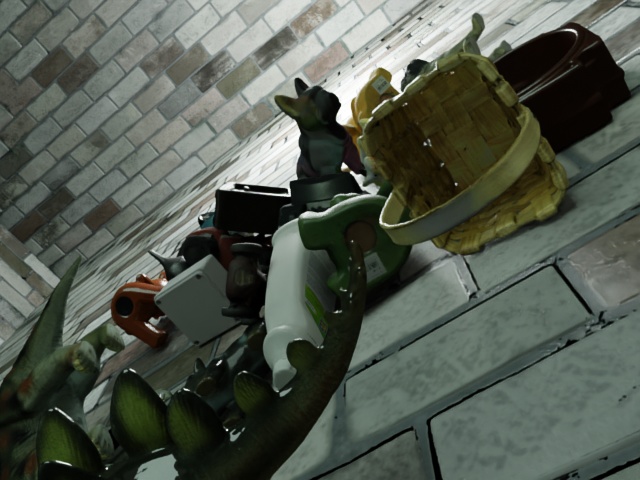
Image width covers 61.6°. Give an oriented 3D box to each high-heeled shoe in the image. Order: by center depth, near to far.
[{"bbox_3d":[-0.237,0.065,1.065,0.086,0.145,0.248,-61,-19,2],"label":"high-heeled shoe"}]

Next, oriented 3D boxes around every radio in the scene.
[{"bbox_3d":[-0.118,-0.061,0.979,0.230,0.131,0.073,-120,36,-81],"label":"radio"}]

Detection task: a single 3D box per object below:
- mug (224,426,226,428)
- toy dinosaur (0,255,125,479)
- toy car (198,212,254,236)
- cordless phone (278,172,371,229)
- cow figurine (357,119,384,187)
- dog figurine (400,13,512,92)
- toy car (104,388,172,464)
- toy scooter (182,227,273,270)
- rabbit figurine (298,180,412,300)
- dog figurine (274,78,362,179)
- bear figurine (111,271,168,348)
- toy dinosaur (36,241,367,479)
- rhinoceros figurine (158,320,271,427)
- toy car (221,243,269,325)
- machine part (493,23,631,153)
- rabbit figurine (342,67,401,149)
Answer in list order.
[{"bbox_3d":[-0.132,0.217,0.529,0.109,0.080,0.107,-42,10,10],"label":"mug"},{"bbox_3d":[-0.319,0.216,0.620,0.192,0.131,0.405,-25,52,-1],"label":"toy dinosaur"},{"bbox_3d":[-0.186,-0.001,1.091,0.103,0.109,0.162,-21,29,1],"label":"toy car"},{"bbox_3d":[-0.001,-0.002,0.800,0.147,0.088,0.184,-5,54,28],"label":"cordless phone"},{"bbox_3d":[0.095,-0.129,0.881,0.068,0.098,0.167,1,34,6],"label":"cow figurine"},{"bbox_3d":[0.214,-0.254,0.902,0.190,0.121,0.172,-28,31,45],"label":"dog figurine"},{"bbox_3d":[-0.263,0.274,0.683,0.202,0.056,0.074,-45,26,-11],"label":"toy car"},{"bbox_3d":[-0.148,0.012,0.972,0.184,0.075,0.135,7,19,14],"label":"toy scooter"},{"bbox_3d":[0.056,-0.019,0.662,0.159,0.121,0.170,-39,4,5],"label":"rabbit figurine"},{"bbox_3d":[-0.013,-0.184,0.996,0.192,0.219,0.108,-16,26,48],"label":"dog figurine"},{"bbox_3d":[-0.319,0.130,1.062,0.196,0.132,0.120,13,-87,-78],"label":"bear figurine"},{"bbox_3d":[-0.117,0.197,0.367,0.471,0.198,0.105,-41,22,1],"label":"toy dinosaur"},{"bbox_3d":[-0.117,0.164,0.628,0.190,0.073,0.112,-41,20,-5],"label":"rhinoceros figurine"},{"bbox_3d":[-0.085,0.065,0.697,0.202,0.053,0.089,82,-170,-75],"label":"toy car"},{"bbox_3d":[0.258,-0.177,0.679,0.201,0.087,0.201,-29,21,24],"label":"machine part"},{"bbox_3d":[0.103,-0.242,1.117,0.162,0.122,0.173,-57,10,-19],"label":"rabbit figurine"}]
